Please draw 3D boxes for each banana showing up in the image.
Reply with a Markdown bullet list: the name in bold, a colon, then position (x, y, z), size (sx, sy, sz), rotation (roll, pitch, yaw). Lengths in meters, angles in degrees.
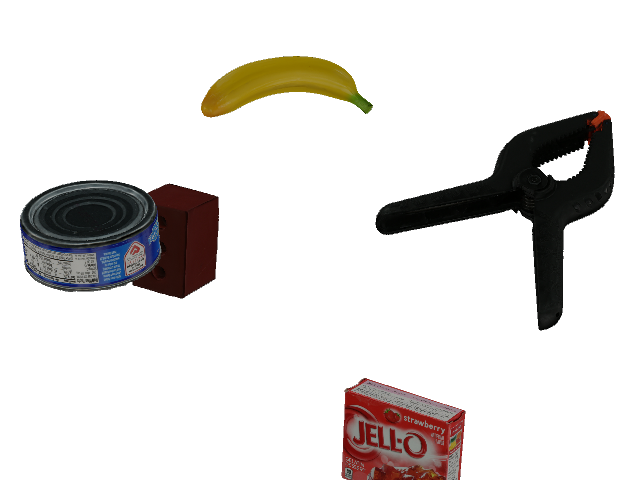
- **banana**: position (-0.039, -0.161, 1.105), size (0.197, 0.070, 0.037), rotation (-7, -41, -28)

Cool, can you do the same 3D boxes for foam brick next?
- **foam brick**: position (-0.120, 0.000, 0.888), size (0.053, 0.078, 0.051), rotation (13, 22, 25)

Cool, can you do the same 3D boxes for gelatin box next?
- **gelatin box**: position (0.058, 0.148, 0.774), size (0.089, 0.073, 0.030), rotation (14, 21, 32)

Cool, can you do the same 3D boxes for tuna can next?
- **tuna can**: position (-0.144, -0.005, 0.668), size (0.086, 0.034, 0.086), rotation (1, 31, -1)

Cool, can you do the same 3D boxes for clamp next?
- **clamp**: position (0.171, -0.027, 0.832), size (0.209, 0.036, 0.165), rotation (-36, 56, -22)
